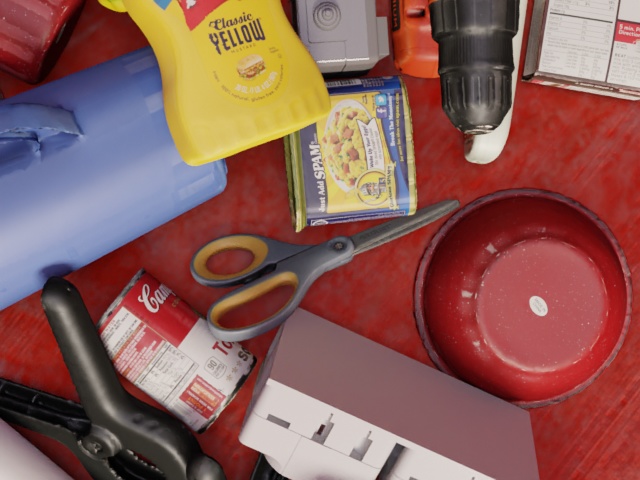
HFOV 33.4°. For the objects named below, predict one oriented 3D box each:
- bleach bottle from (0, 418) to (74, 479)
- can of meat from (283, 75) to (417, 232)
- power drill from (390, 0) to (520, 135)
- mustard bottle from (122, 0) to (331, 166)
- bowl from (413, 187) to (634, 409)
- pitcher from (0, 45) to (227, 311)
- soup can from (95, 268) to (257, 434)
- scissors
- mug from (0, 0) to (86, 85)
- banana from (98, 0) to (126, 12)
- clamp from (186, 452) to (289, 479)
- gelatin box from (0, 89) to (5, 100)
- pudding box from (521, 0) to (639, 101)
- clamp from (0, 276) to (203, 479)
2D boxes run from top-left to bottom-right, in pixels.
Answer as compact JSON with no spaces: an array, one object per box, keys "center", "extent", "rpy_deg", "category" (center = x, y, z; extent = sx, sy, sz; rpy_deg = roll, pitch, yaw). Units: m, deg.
[{"center":[-0.184,0.213,0.729],"extent":[0.250,0.068,0.103],"rpy_deg":[42,118,-9],"category":"bleach bottle"},{"center":[0.019,-0.061,0.732],"extent":[0.084,0.057,0.102],"rpy_deg":[-6,102,-5],"category":"can of meat"},{"center":[0.084,-0.152,0.671],"extent":[0.057,0.188,0.184],"rpy_deg":[0,90,-5],"category":"power drill"},{"center":[-0.068,-0.147,0.632],"extent":[0.096,0.058,0.191],"rpy_deg":[-22,95,-21],"category":"mustard bottle"},{"center":[0.149,0.043,0.747],"extent":[0.162,0.055,0.162],"rpy_deg":[0,92,-2],"category":"bowl"},{"center":[-0.188,-0.035,0.677],"extent":[0.242,0.149,0.145],"rpy_deg":[-26,116,-9],"category":"pitcher"},{"center":[-0.102,0.076,0.729],"extent":[0.102,0.068,0.068],"rpy_deg":[38,90,-4],"category":"soup can"},{"center":[-0.005,0.001,0.751],"extent":[0.201,0.016,0.096],"rpy_deg":[-35,54,-24],"category":"scissors"},{"center":[-0.203,-0.164,0.713],"extent":[0.081,0.093,0.117],"rpy_deg":[27,54,-9],"category":"mug"},{"center":[-0.150,-0.217,0.707],"extent":[0.037,0.069,0.198],"rpy_deg":[-20,63,-9],"category":"banana"},{"center":[-0.058,0.202,0.719],"extent":[0.039,0.120,0.171],"rpy_deg":[10,94,35],"category":"clamp"},{"center":[-0.261,-0.086,0.713],"extent":[0.089,0.073,0.030],"rpy_deg":[-23,94,-3],"category":"gelatin box"},{"center":[0.197,-0.161,0.751],"extent":[0.090,0.039,0.113],"rpy_deg":[9,90,-2],"category":"pudding box"},{"center":[-0.141,0.119,0.711],"extent":[0.210,0.036,0.165],"rpy_deg":[38,132,-9],"category":"clamp"}]
